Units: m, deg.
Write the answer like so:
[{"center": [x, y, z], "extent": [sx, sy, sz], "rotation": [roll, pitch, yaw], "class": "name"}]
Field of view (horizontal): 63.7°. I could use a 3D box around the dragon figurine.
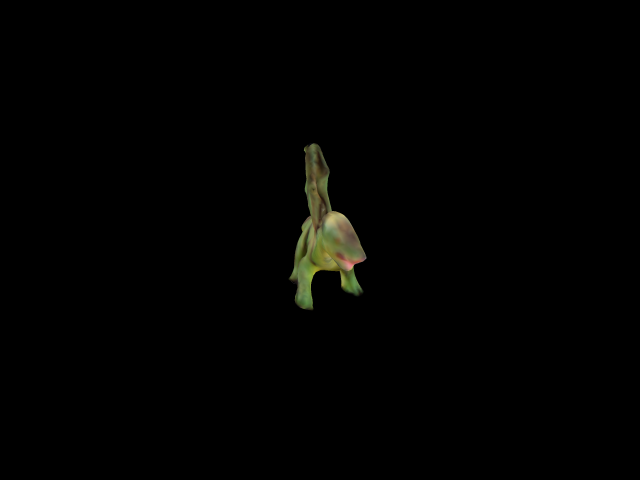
[{"center": [0.003, -0.043, 0.850], "extent": [0.122, 0.238, 0.418], "rotation": [-5, 26, -10], "class": "dragon figurine"}]
